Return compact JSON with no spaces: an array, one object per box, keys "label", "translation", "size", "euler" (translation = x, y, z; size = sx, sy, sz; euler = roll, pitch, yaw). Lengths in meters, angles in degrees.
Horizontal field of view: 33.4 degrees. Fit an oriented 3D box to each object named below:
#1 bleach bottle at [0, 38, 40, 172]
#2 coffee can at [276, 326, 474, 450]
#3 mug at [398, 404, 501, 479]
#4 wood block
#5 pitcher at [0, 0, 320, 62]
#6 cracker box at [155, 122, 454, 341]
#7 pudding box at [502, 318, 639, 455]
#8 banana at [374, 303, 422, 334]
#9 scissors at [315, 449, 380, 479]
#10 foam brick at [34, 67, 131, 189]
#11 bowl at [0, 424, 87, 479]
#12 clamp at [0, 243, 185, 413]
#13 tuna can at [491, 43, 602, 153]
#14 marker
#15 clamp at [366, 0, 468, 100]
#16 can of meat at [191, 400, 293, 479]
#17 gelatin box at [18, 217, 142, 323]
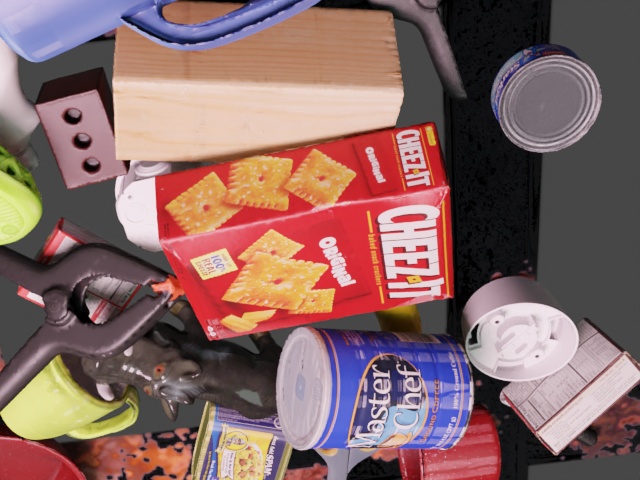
[{"label":"bleach bottle","translation":[-0.270,-0.158,0.792],"size":[0.102,0.068,0.251],"euler":[-20,123,4]},{"label":"coffee can","translation":[0.046,0.128,0.915],"size":[0.140,0.103,0.103],"euler":[5,120,-23]},{"label":"mug","translation":[0.123,0.191,1.032],"size":[0.081,0.093,0.117],"euler":[-5,85,-9]},{"label":"wood block","translation":[-0.049,-0.118,0.808],"size":[0.206,0.091,0.090],"euler":[2,144,-7]},{"label":"pitcher","translation":[-0.112,-0.210,0.721],"size":[0.243,0.149,0.145],"euler":[-27,133,4]},{"label":"cracker box","translation":[-0.005,0.001,0.836],"size":[0.213,0.072,0.164],"euler":[-10,147,2]},{"label":"pudding box","translation":[0.233,0.134,0.992],"size":[0.113,0.090,0.039],"euler":[-44,111,5]},{"label":"banana","translation":[0.049,0.056,0.966],"size":[0.069,0.037,0.197],"euler":[-21,120,5]},{"label":"scissors","translation":[0.035,0.234,1.080],"size":[0.096,0.016,0.202],"euler":[-11,121,0]},{"label":"foam brick","translation":[-0.186,-0.088,0.847],"size":[0.053,0.051,0.078],"euler":[-14,121,2]},{"label":"bowl","translation":[-0.294,0.227,1.012],"size":[0.162,0.055,0.162],"euler":[-2,124,-3]},{"label":"clamp","translation":[-0.212,0.066,0.872],"size":[0.210,0.036,0.164],"euler":[-4,86,14]},{"label":"tuna can","translation":[0.186,-0.118,0.882],"size":[0.086,0.034,0.086],"euler":[-3,120,-5]},{"label":"marker","translation":[0.231,0.178,1.068],"size":[0.121,0.020,0.020],"euler":[29,113,-21]},{"label":"clamp","translation":[0.085,-0.186,0.829],"size":[0.171,0.039,0.120],"euler":[25,110,-12]},{"label":"can of meat","translation":[-0.074,0.197,1.022],"size":[0.084,0.057,0.102],"euler":[10,118,-11]},{"label":"gelatin box","translation":[-0.205,0.033,0.927],"size":[0.089,0.030,0.073],"euler":[30,110,-21]}]
